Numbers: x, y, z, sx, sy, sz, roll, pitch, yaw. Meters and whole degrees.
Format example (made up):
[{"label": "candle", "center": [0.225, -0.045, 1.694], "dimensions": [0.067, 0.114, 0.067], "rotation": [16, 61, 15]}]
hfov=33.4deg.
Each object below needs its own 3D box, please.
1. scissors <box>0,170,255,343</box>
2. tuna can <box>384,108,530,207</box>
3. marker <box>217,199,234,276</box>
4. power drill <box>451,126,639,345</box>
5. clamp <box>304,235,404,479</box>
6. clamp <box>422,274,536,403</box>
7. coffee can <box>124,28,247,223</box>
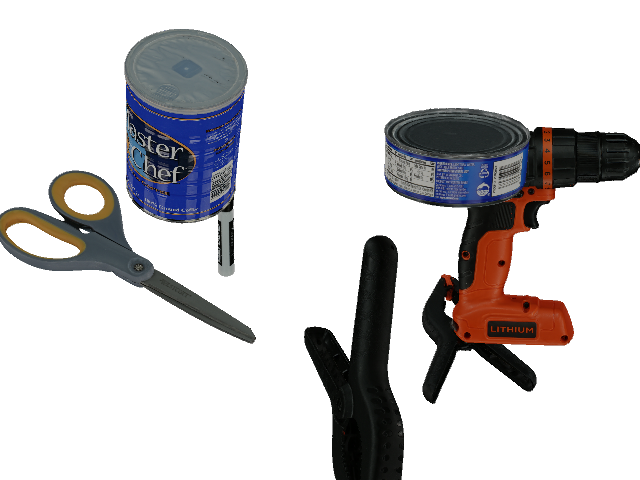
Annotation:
[{"label": "scissors", "center": [-0.127, 0.005, 0.753], "dimensions": [0.202, 0.096, 0.016], "rotation": [16, -38, 6]}, {"label": "tuna can", "center": [0.081, -0.050, 0.637], "dimensions": [0.086, 0.034, 0.086], "rotation": [0, 25, 0]}, {"label": "marker", "center": [-0.104, -0.011, 1.172], "dimensions": [0.020, 0.121, 0.020], "rotation": [2, 41, -2]}, {"label": "power drill", "center": [0.182, -0.005, 0.925], "dimensions": [0.184, 0.188, 0.057], "rotation": [1, 13, 14]}, {"label": "clamp", "center": [0.032, 0.112, 0.782], "dimensions": [0.036, 0.210, 0.165], "rotation": [4, -38, -18]}, {"label": "clamp", "center": [0.166, 0.106, 1.162], "dimensions": [0.120, 0.171, 0.039], "rotation": [4, -44, -4]}, {"label": "coffee can", "center": [-0.120, -0.099, 0.940], "dimensions": [0.102, 0.103, 0.140], "rotation": [0, -40, -10]}]
